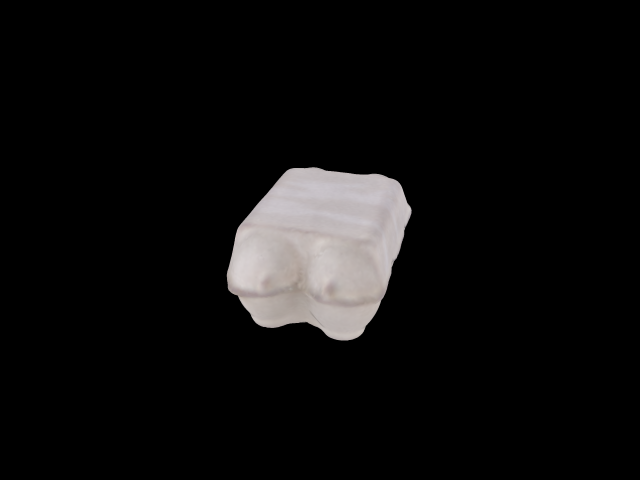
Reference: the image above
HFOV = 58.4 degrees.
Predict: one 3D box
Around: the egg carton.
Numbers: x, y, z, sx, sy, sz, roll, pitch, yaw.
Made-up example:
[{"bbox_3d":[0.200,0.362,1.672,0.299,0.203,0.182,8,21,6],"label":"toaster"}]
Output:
[{"bbox_3d":[0.004,0.001,0.400,0.107,0.069,0.150,8,31,13],"label":"egg carton"}]
